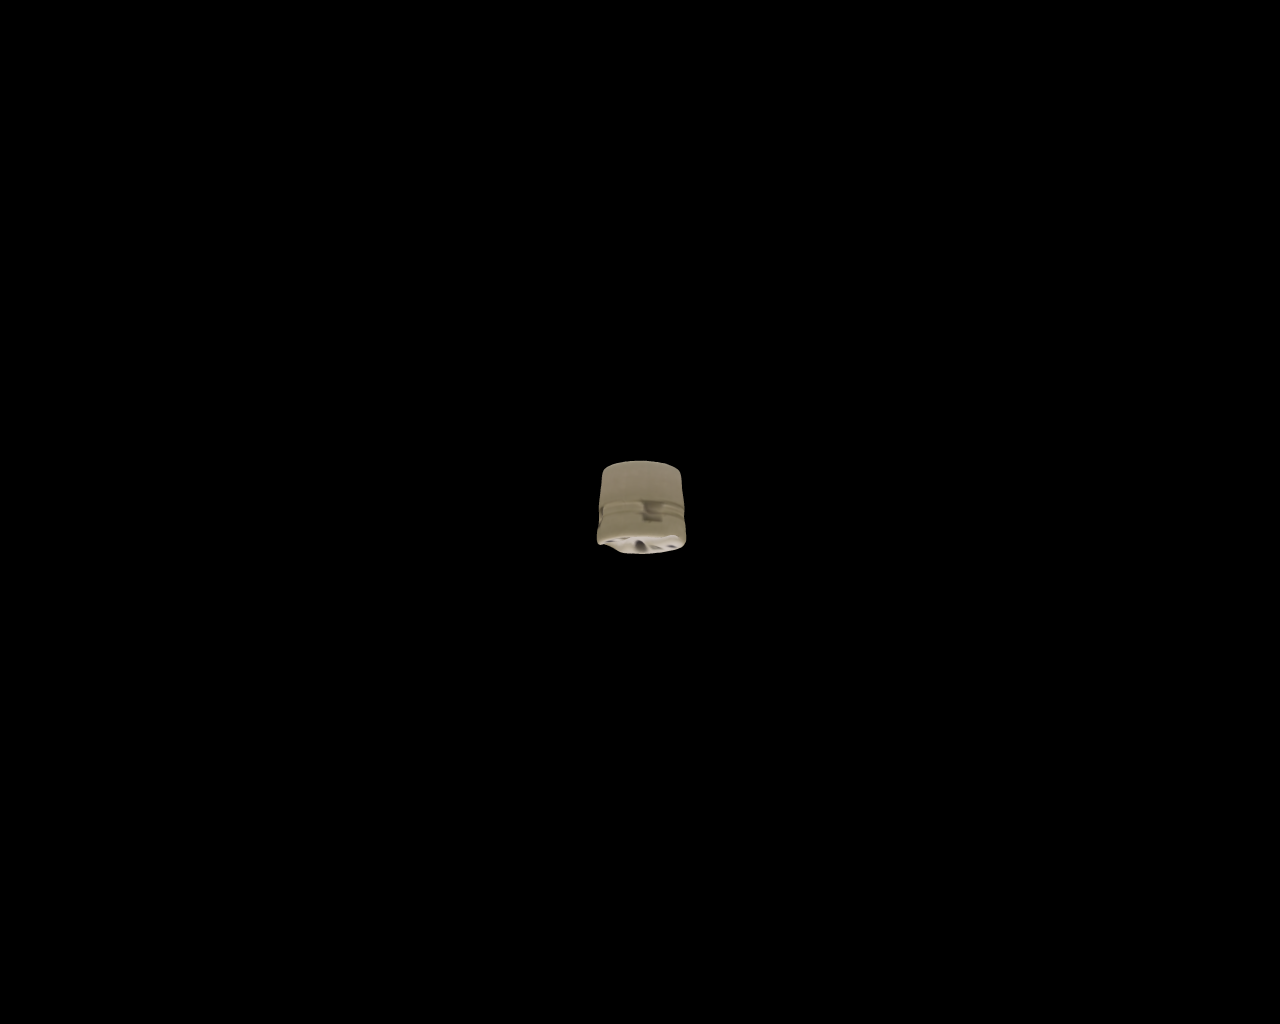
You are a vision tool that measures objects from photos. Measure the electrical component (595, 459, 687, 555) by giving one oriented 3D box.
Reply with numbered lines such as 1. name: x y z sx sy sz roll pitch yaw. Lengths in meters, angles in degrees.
1. electrical component: 0.001 -0.003 0.650 0.055 0.047 0.055 0 -15 0
